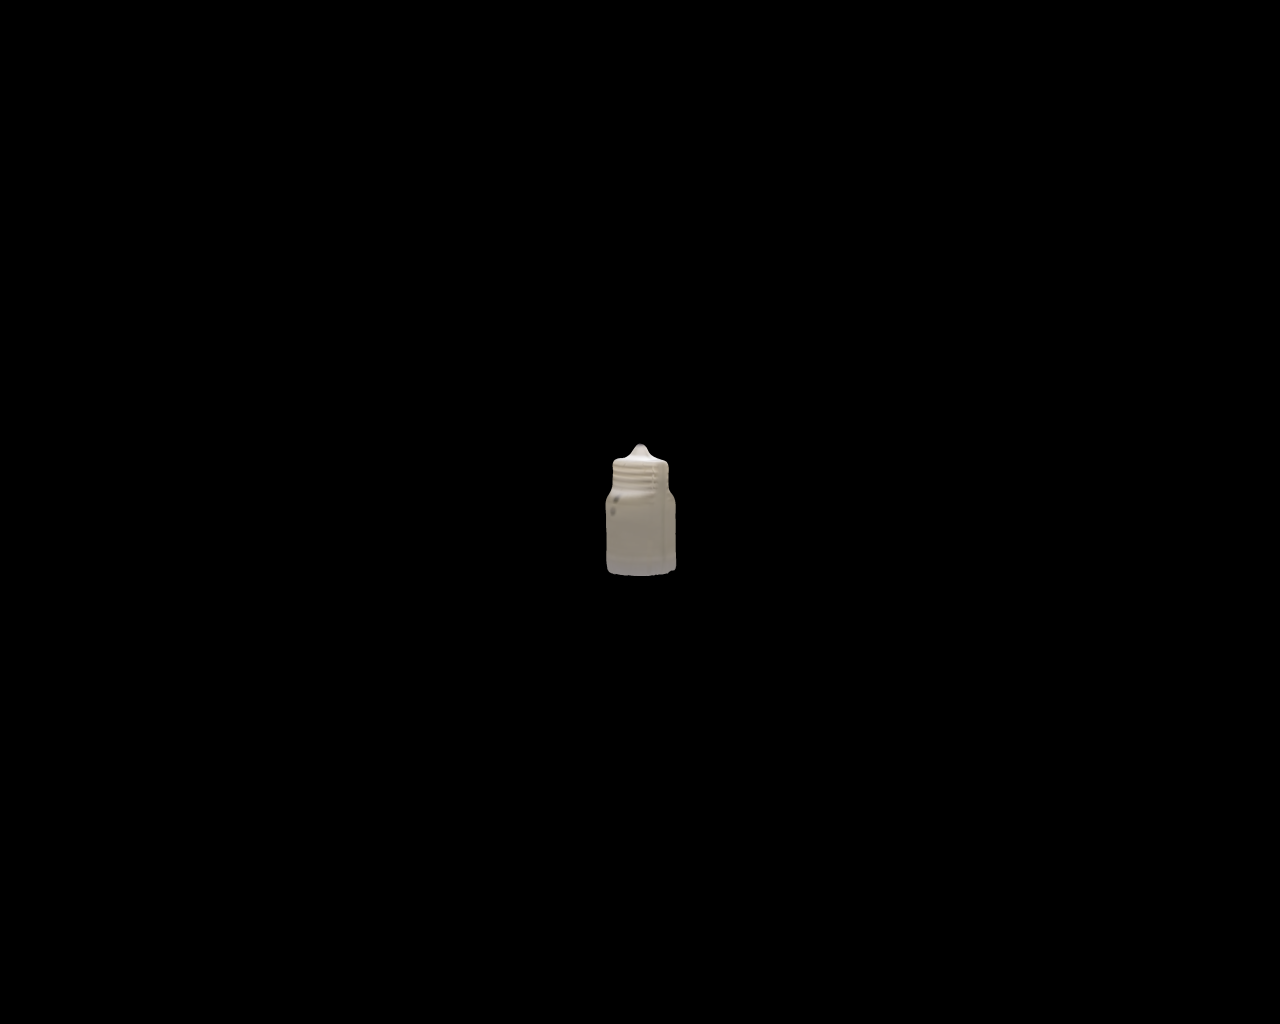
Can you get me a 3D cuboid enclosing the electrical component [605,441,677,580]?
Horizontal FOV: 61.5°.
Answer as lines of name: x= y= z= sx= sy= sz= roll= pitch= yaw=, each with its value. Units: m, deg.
electrical component: x=0.001 y=-0.003 z=0.650 sx=0.043 sy=0.081 sz=0.043 roll=0 pitch=6 yaw=0
